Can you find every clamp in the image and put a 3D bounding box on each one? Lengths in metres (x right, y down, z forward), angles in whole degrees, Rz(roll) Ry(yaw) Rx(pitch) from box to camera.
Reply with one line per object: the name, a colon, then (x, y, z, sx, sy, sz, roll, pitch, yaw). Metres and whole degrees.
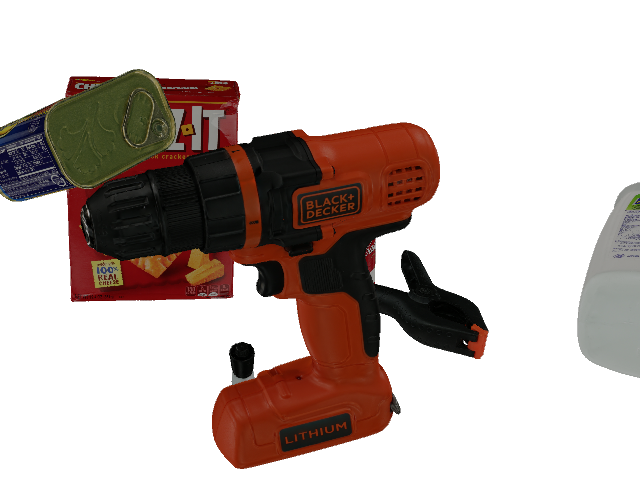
clamp: (0.101, 0.059, 1.042, 0.172, 0.039, 0.120, 29, 41, 32)

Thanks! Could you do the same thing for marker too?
marker: (-0.059, 0.121, 0.827, 0.020, 0.121, 0.020, 1, 45, -1)

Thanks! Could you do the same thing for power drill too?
power drill: (-0.026, 0.033, 0.570, 0.184, 0.188, 0.057, -11, 35, -15)

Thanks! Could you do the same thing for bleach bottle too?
bleach bottle: (0.233, 0.008, 0.692, 0.103, 0.068, 0.250, 9, 23, 20)

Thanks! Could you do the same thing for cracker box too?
cracker box: (-0.164, -0.048, 1.047, 0.164, 0.214, 0.072, 0, 22, -9)

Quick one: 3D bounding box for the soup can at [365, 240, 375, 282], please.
soup can: (0.030, 0.026, 1.242, 0.068, 0.102, 0.068, -1, 31, 0)

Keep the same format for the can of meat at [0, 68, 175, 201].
can of meat: (-0.162, -0.068, 0.712, 0.084, 0.057, 0.101, -9, 19, 42)
